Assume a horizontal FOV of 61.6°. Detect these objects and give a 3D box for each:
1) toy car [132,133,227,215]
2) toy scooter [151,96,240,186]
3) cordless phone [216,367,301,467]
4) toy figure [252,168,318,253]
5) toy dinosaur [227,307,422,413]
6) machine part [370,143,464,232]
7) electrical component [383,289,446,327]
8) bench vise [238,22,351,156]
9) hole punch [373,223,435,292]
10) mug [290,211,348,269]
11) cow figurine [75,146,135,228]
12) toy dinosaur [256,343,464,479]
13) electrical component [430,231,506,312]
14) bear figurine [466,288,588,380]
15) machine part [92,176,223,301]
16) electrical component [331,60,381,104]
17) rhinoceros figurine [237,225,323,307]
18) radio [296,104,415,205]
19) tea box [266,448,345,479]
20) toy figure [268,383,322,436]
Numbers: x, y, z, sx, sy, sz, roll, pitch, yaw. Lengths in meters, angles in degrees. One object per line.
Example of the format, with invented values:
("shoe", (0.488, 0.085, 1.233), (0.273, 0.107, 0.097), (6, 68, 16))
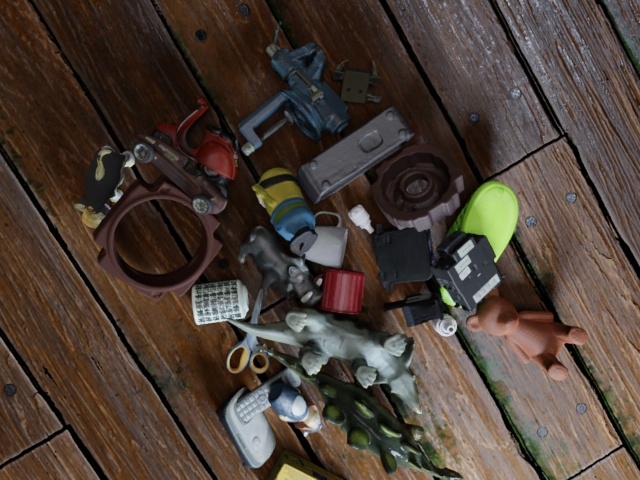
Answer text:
("toy car", (-0.250, -0.126, 0.975), (0.202, 0.089, 0.053), (44, 117, -5))
("toy scooter", (-0.226, -0.196, 1.042), (0.184, 0.075, 0.135), (32, 94, -2))
("cordless phone", (-0.106, 0.353, 1.097), (0.184, 0.089, 0.146), (-29, 96, -20))
("toy figure", (-0.060, -0.062, 1.033), (0.089, 0.082, 0.180), (-28, 56, -12))
("toy dinosaur", (0.031, 0.197, 1.038), (0.405, 0.192, 0.131), (22, 84, 2))
("machine part", (0.189, -0.100, 1.042), (0.179, 0.056, 0.179), (-11, 57, 18))
("electrical component", (0.191, 0.142, 1.094), (0.119, 0.075, 0.047), (-17, 96, 17))
("bench vise", (-0.068, -0.260, 1.026), (0.240, 0.129, 0.223), (-40, 97, -7))
("hole punch", (0.175, 0.026, 1.090), (0.116, 0.092, 0.142), (-7, 98, 25))
("mug", (-0.002, -0.003, 1.070), (0.107, 0.081, 0.109), (8, 97, 7))
("cow figurine", (-0.416, -0.095, 1.025), (0.068, 0.098, 0.167), (20, 98, -9))
("toy dinosaur", (0.076, 0.334, 1.040), (0.471, 0.198, 0.105), (32, 85, 4))
("electrical component", (0.280, 0.051, 1.029), (0.115, 0.058, 0.134), (-38, 109, -20))
("bear figurine", (0.411, 0.179, 1.090), (0.196, 0.132, 0.120), (30, 91, -12))
("machine part", (-0.303, -0.003, 1.017), (0.201, 0.087, 0.201), (39, 89, -23))
("electrical component", (0.073, -0.316, 1.071), (0.102, 0.045, 0.078), (1, 122, -2))
("rhinoceros figurine", (-0.073, 0.053, 1.050), (0.190, 0.073, 0.112), (49, 123, -1))
("radio", (0.067, -0.162, 1.032), (0.229, 0.131, 0.073), (-35, 90, -3))
("tea box", (-0.025, 0.522, 1.113), (0.169, 0.068, 0.098), (31, 91, -5))
("toy figure", (-0.042, 0.343, 1.075), (0.064, 0.058, 0.154), (-47, 120, -6))
